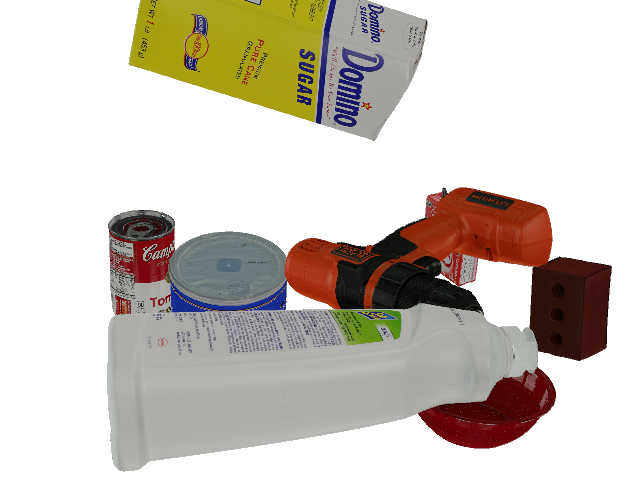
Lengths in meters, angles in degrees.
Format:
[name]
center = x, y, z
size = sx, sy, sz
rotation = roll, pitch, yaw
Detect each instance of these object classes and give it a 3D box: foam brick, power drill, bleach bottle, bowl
[foam brick]
center = 0.218, 0.059, 0.935
size = 0.053, 0.078, 0.051
rotation = 11, 19, 39
[power drill]
center = 0.093, 0.016, 0.821
size = 0.187, 0.057, 0.185
rotation = -20, 27, -38
[bleach bottle]
center = 0.005, 0.076, 0.620
size = 0.250, 0.068, 0.102
rotation = -3, 21, -9
[bowl]
center = 0.161, 0.169, 1.116
size = 0.162, 0.055, 0.162
rotation = 4, 24, -2

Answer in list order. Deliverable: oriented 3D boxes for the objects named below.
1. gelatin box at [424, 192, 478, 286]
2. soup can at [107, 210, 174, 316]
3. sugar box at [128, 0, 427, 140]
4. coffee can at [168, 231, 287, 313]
[gelatin box]
center = 0.153, -0.002, 1.250
size = 0.030, 0.089, 0.073
rotation = -15, 33, -30
[soup can]
center = -0.185, 0.028, 1.111
size = 0.068, 0.102, 0.068
rotation = 2, 26, -1
[sugar box]
center = -0.029, -0.127, 0.691
size = 0.176, 0.048, 0.093
rotation = 18, -31, -7
[coffee can]
center = -0.081, 0.078, 0.948
size = 0.103, 0.140, 0.103
rotation = 2, 34, -2
